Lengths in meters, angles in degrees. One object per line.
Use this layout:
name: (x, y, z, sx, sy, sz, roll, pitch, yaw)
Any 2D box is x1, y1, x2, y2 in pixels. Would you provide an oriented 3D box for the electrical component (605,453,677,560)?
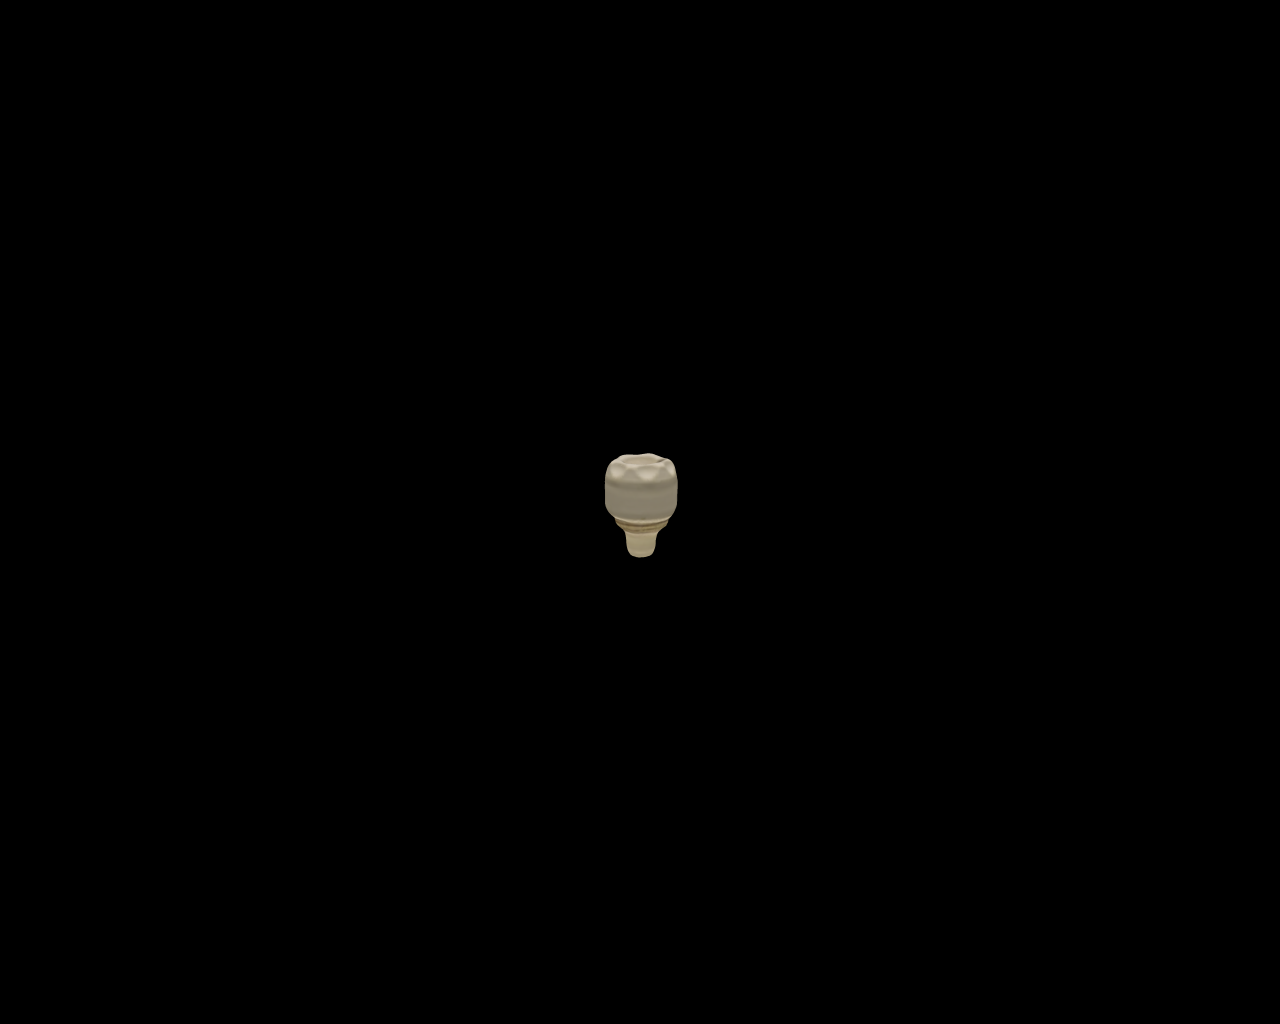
electrical component: (0.001, -0.003, 0.650, 0.043, 0.062, 0.043, 0, 15, 0)
